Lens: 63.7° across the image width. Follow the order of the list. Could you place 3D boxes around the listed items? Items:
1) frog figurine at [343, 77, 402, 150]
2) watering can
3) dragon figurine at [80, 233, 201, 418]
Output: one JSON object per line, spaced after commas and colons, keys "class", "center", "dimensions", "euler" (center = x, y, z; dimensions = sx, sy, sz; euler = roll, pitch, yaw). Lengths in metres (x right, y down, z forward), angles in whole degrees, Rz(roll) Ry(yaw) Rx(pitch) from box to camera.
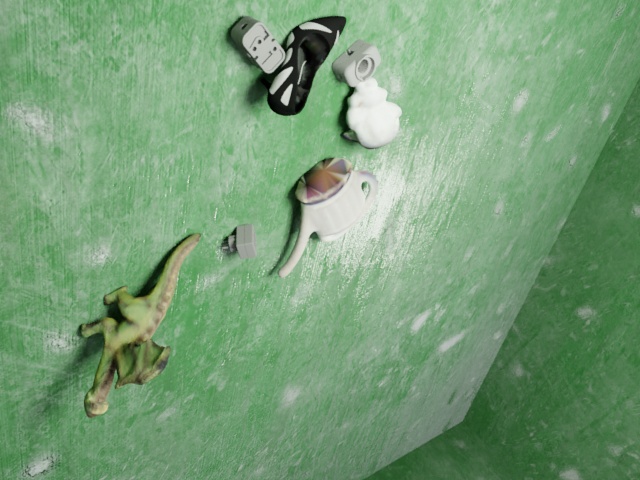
{"class": "frog figurine", "center": [0.125, -0.294, 1.189], "dimensions": [0.138, 0.125, 0.155], "euler": [-8, 141, -14]}
{"class": "watering can", "center": [0.004, -0.064, 1.268], "dimensions": [0.350, 0.105, 0.219], "euler": [-41, 139, -11]}
{"class": "dragon figurine", "center": [-0.351, 0.187, 1.043], "dimensions": [0.409, 0.247, 0.120], "euler": [-48, 136, 3]}
